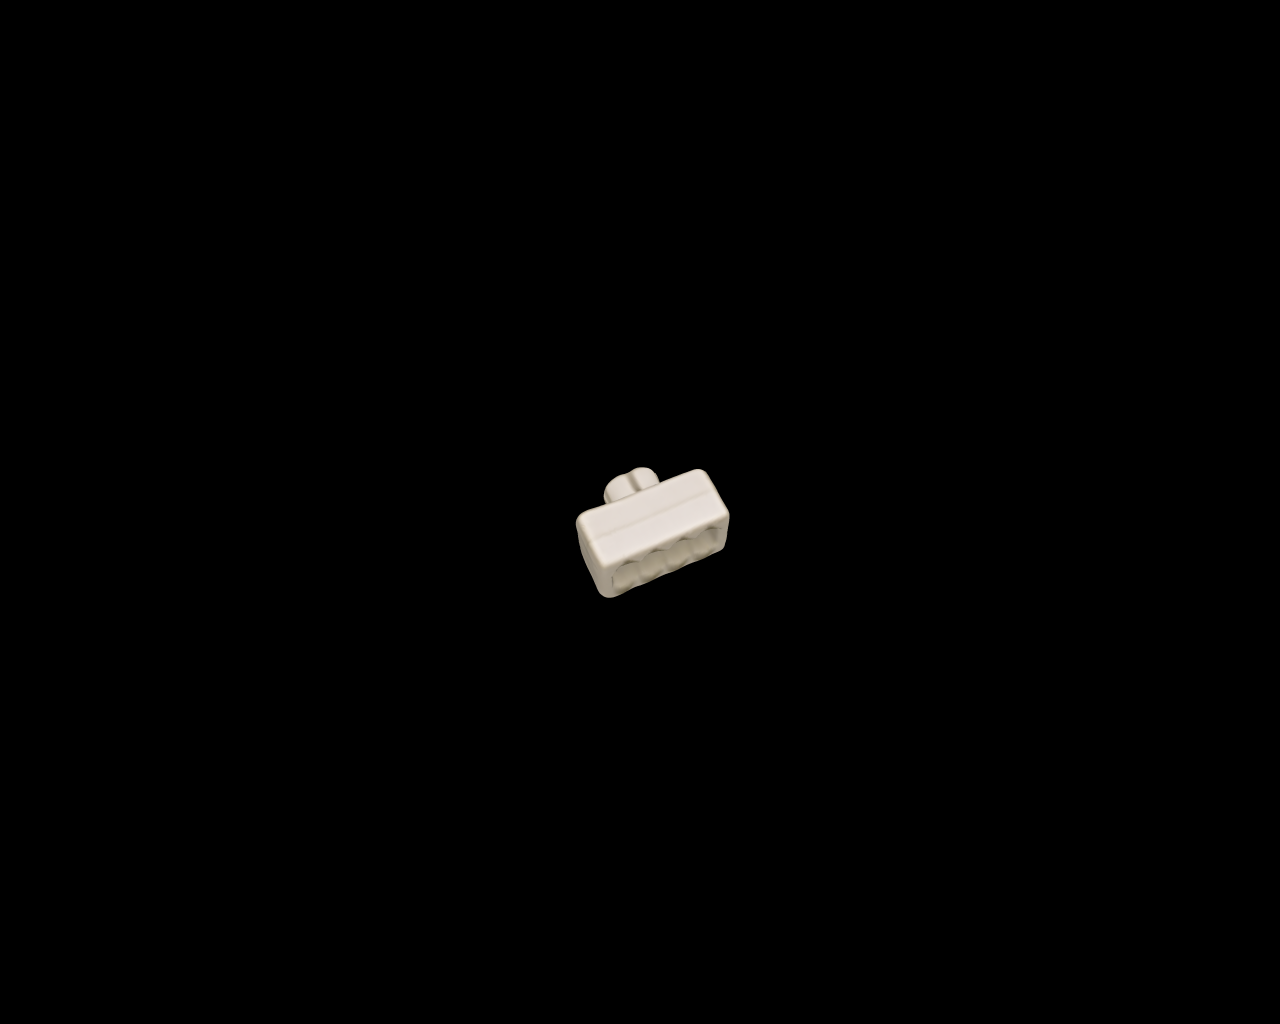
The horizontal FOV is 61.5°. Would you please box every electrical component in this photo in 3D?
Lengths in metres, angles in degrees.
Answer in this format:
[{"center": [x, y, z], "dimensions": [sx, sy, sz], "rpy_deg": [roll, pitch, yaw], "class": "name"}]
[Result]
[{"center": [0.001, -0.003, 0.650], "dimensions": [0.083, 0.076, 0.047], "rpy_deg": [-22, -25, -10], "class": "electrical component"}]
